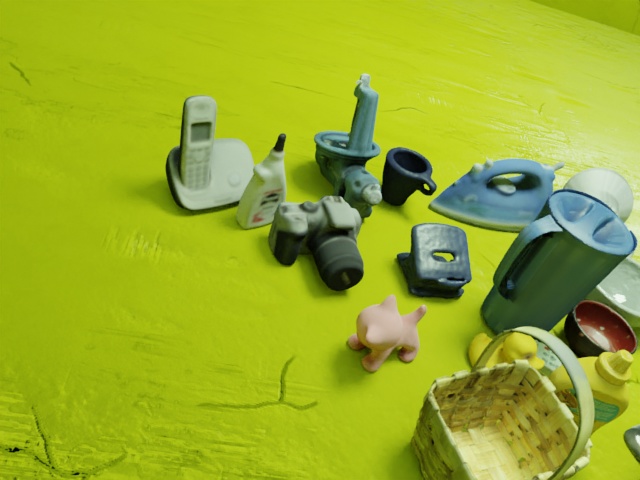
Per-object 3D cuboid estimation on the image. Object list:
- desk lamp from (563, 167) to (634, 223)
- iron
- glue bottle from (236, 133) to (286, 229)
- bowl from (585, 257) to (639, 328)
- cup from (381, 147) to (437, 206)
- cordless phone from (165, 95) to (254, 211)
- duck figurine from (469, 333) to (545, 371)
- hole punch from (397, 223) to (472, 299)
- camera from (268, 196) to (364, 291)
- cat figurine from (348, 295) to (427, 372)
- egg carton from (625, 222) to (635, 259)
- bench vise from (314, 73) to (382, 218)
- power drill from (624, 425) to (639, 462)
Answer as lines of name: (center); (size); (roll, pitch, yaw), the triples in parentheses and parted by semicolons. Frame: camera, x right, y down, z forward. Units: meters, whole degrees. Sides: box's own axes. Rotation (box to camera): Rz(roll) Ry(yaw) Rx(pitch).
desk lamp: (0.448, -0.006, 0.999); (0.117, 0.213, 0.204); (31, 42, 11)
iron: (0.351, -0.106, 1.119); (0.259, 0.141, 0.118); (2, 45, -22)
glue bottle: (-0.080, -0.094, 0.892); (0.078, 0.173, 0.037); (-22, 56, -39)
bowl: (0.533, 0.099, 1.030); (0.167, 0.074, 0.167); (12, 42, -11)
cup: (0.161, -0.103, 1.068); (0.092, 0.095, 0.117); (-21, 57, -39)
cordless phone: (-0.162, -0.142, 0.898); (0.148, 0.185, 0.094); (-19, 55, -37)
duck figurine: (0.276, 0.166, 0.835); (0.104, 0.086, 0.078); (38, 43, 17)
hole punch: (0.195, 0.034, 0.938); (0.109, 0.091, 0.101); (4, 44, -20)
camera: (0.008, 0.003, 0.881); (0.143, 0.101, 0.136); (1, 45, -23)
cat figurine: (0.094, 0.120, 0.781); (0.128, 0.117, 0.067); (-11, 50, -32)
egg carton: (0.567, 0.000, 1.156); (0.107, 0.069, 0.150); (20, 41, -2)
bench vise: (0.075, -0.159, 0.994); (0.122, 0.219, 0.207); (-17, 54, -36)
power drill: (0.520, 0.235, 0.775); (0.230, 0.208, 0.075); (-7, 48, -29)
